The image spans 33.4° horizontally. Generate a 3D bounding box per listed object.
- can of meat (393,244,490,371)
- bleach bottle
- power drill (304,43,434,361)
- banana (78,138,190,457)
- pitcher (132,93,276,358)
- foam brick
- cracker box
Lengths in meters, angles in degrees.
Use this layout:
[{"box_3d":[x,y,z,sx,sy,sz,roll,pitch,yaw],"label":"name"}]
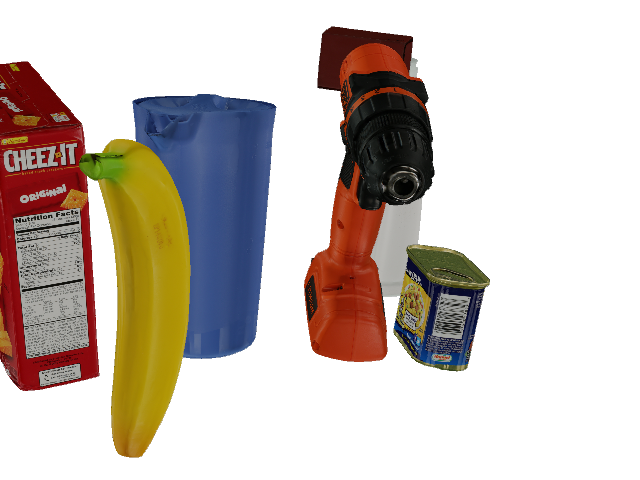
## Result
[{"box_3d":[0.106,0.059,0.956,0.057,0.084,0.102,7,16,-13],"label":"can of meat"},{"box_3d":[0.076,-0.072,1.161,0.068,0.251,0.103,-4,23,-29],"label":"bleach bottle"},{"box_3d":[0.032,-0.016,0.695,0.057,0.188,0.184,8,29,-6],"label":"power drill"},{"box_3d":[-0.093,0.022,0.537,0.037,0.198,0.069,20,42,23],"label":"banana"},{"box_3d":[-0.107,-0.019,1.027,0.149,0.243,0.145,-2,15,-19],"label":"pitcher"},{"box_3d":[0.040,-0.161,0.963,0.078,0.051,0.053,10,19,10],"label":"foam brick"},{"box_3d":[-0.235,-0.014,0.840,0.072,0.214,0.164,-11,29,-25],"label":"cracker box"}]
